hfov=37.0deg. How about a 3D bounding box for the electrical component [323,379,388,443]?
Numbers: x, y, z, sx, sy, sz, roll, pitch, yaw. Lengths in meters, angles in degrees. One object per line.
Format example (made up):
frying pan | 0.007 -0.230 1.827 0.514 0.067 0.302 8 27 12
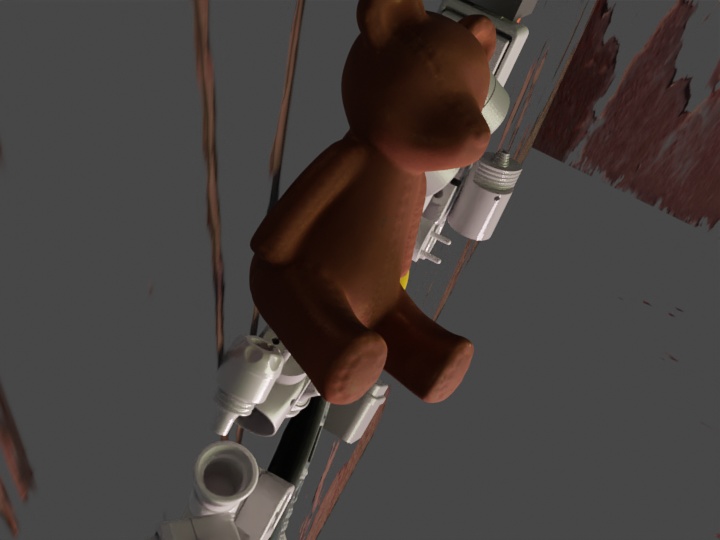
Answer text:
electrical component | -0.021 0.115 0.999 0.057 0.078 0.113 -60 173 -2

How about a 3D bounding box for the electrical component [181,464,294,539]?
electrical component | -0.098 0.190 0.802 0.095 0.059 0.053 -62 173 -4

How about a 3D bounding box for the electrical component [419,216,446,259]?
electrical component | 0.055 -0.043 1.080 0.055 0.047 0.055 -61 173 -14

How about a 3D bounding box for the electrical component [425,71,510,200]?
electrical component | 0.023 -0.084 0.658 0.138 0.073 0.052 -48 -146 -5

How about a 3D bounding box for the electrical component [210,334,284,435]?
electrical component | -0.073 0.071 0.651 0.061 0.035 0.035 -62 173 10

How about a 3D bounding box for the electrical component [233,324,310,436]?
electrical component | -0.050 0.059 0.698 0.077 0.044 0.079 -58 -179 -32

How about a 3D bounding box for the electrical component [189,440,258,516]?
electrical component | -0.098 0.151 0.743 0.044 0.044 0.065 -58 176 -35

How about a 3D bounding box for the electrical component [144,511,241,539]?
electrical component | -0.115 0.214 0.713 0.061 0.061 0.096 -2 135 -29

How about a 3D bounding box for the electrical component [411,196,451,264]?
electrical component | 0.040 -0.031 0.910 0.138 0.074 0.052 -61 173 -14

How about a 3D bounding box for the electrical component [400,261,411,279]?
electrical component | 0.000 0.000 0.787 0.042 0.064 0.081 -52 167 -52

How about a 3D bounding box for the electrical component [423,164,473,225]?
electrical component | 0.068 -0.089 0.976 0.095 0.054 0.059 -63 173 7

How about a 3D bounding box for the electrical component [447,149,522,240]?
electrical component | 0.112 -0.071 0.953 0.043 0.043 0.081 -52 167 -56

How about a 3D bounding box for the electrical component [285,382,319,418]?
electrical component | -0.051 0.087 0.758 0.061 0.035 0.035 -16 -154 37

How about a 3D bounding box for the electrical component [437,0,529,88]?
electrical component | 0.072 -0.143 0.780 0.096 0.062 0.061 -65 172 20
